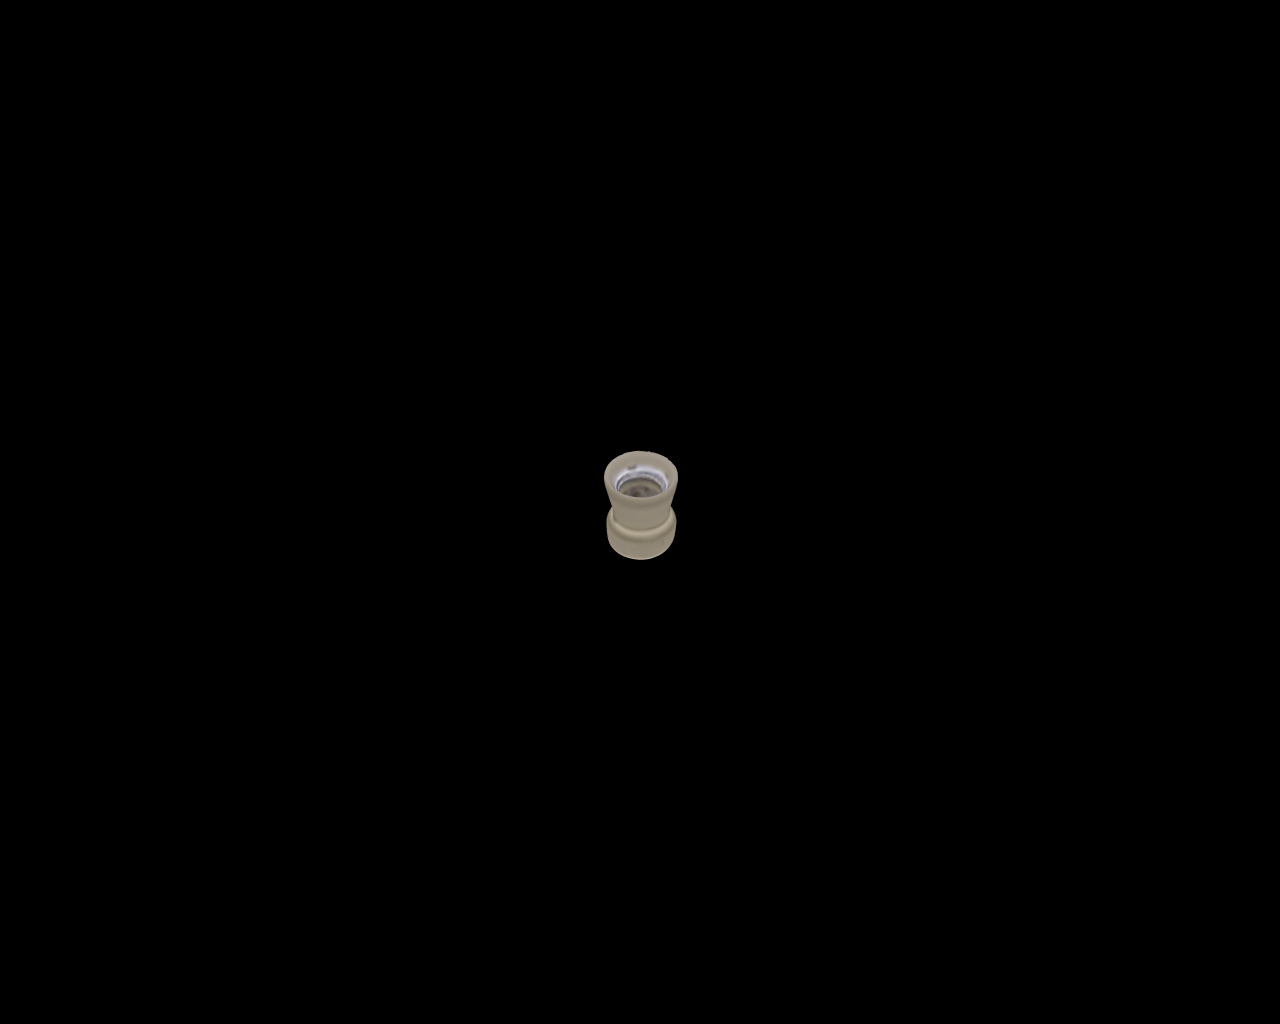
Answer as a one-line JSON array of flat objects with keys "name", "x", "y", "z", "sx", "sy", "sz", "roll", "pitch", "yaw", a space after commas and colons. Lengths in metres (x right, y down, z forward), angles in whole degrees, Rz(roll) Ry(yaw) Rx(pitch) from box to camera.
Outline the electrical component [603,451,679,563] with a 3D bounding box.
[{"name": "electrical component", "x": 0.001, "y": -0.003, "z": 0.650, "sx": 0.045, "sy": 0.055, "sz": 0.045, "roll": 0, "pitch": 43, "yaw": 0}]
